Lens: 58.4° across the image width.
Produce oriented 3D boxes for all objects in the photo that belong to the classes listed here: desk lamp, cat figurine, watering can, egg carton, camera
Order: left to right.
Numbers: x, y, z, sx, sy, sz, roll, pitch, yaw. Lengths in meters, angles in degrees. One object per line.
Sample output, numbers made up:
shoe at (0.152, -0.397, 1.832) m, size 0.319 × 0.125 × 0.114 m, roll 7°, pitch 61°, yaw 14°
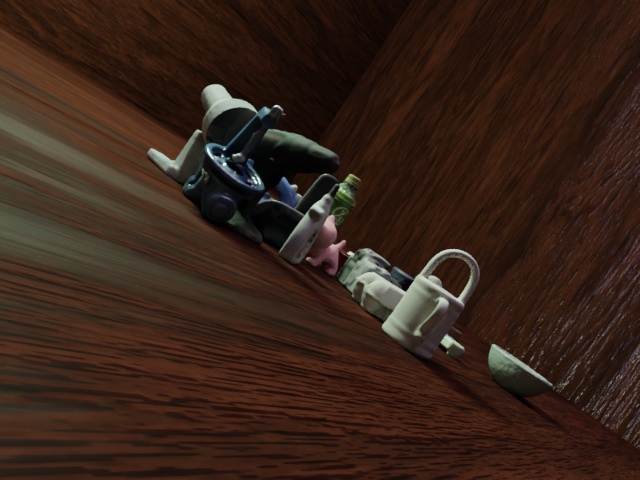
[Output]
desk lamp at (-0.232, -0.211, 1.174) m, size 0.118 × 0.213 × 0.202 m, roll 31°, pitch 4°, yaw -46°
cat figurine at (0.012, 0.005, 1.264) m, size 0.067 × 0.117 × 0.128 m, roll 37°, pitch 4°, yaw 43°
camera at (0.127, 0.091, 1.275) m, size 0.137 × 0.101 × 0.143 m, roll 33°, pitch 3°, yaw -21°
egg carton at (0.138, 0.126, 1.151) m, size 0.151 × 0.069 × 0.107 m, roll 32°, pitch 3°, yaw -26°
watering can at (0.200, 0.102, 1.009) m, size 0.101 × 0.194 × 0.172 m, roll 33°, pitch 3°, yaw -22°

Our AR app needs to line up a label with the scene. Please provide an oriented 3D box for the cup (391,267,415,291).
cup at (0.230, 0.143, 1.599) m, size 0.117 × 0.095 × 0.092 m, roll 36°, pitch 4°, yaw 36°

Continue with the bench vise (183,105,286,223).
bench vise at (-0.155, -0.151, 0.994) m, size 0.122 × 0.219 × 0.206 m, roll 31°, pitch 4°, yaw -45°

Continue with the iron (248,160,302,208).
iron at (-0.129, -0.105, 1.281) m, size 0.259 × 0.141 × 0.118 m, roll 33°, pitch 3°, yaw -12°

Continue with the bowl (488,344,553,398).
bowl at (0.473, 0.332, 1.397) m, size 0.167 × 0.074 × 0.167 m, roll 34°, pitch 3°, yaw -2°

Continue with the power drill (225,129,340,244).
power drill at (-0.092, -0.104, 1.030) m, size 0.228 × 0.208 × 0.076 m, roll 36°, pitch 4°, yaw 35°

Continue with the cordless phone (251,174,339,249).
cordless phone at (-0.052, -0.073, 1.178) m, size 0.148 × 0.185 × 0.093 m, roll 31°, pitch 4°, yaw -45°

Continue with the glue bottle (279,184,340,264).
glue bottle at (-0.013, -0.034, 1.089) m, size 0.037 × 0.173 × 0.078 m, roll 34°, pitch 3°, yaw 9°
